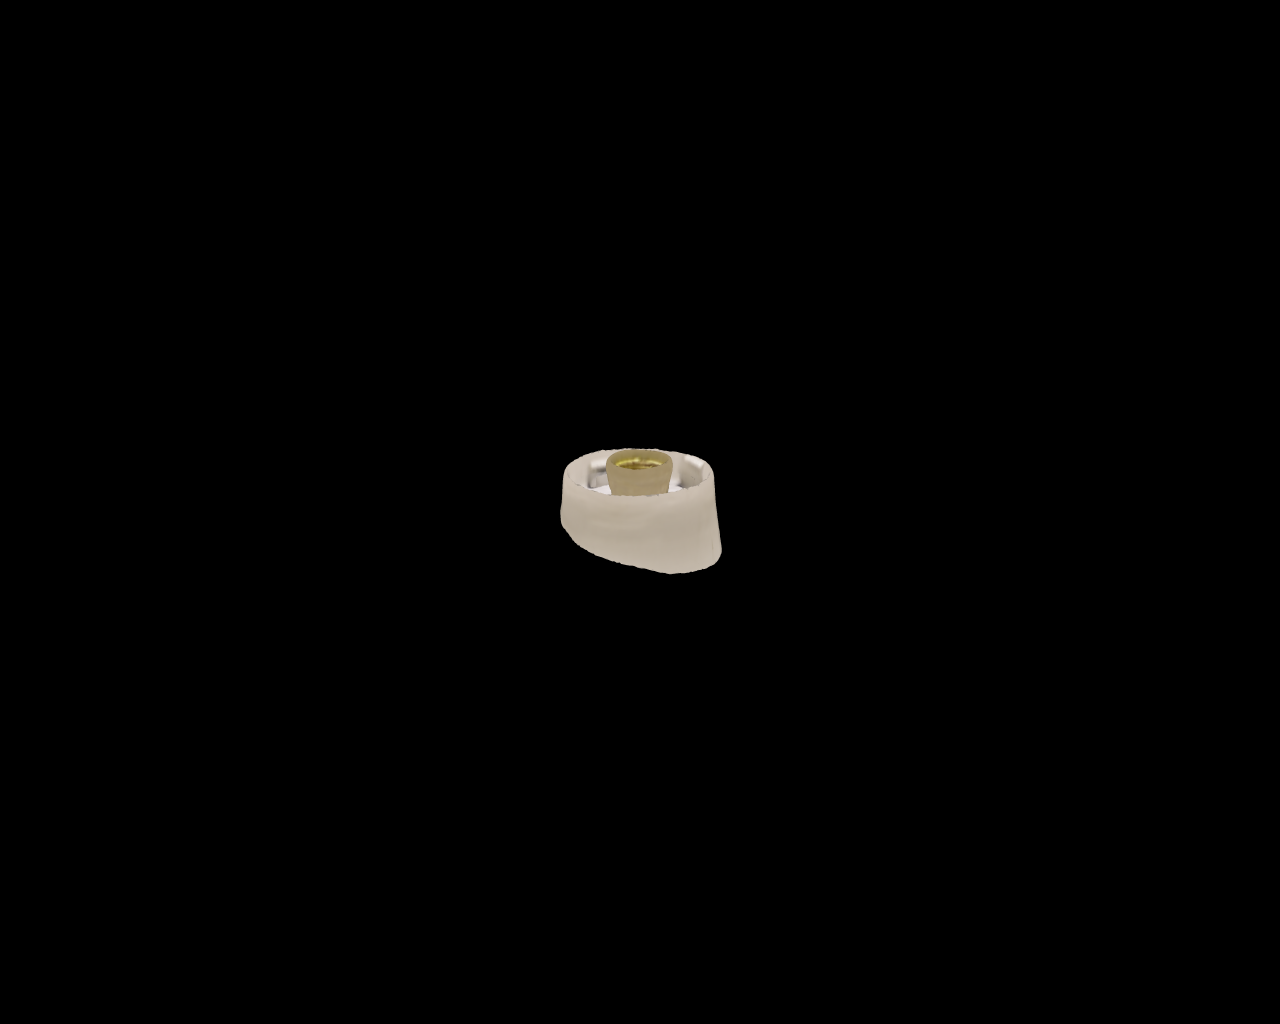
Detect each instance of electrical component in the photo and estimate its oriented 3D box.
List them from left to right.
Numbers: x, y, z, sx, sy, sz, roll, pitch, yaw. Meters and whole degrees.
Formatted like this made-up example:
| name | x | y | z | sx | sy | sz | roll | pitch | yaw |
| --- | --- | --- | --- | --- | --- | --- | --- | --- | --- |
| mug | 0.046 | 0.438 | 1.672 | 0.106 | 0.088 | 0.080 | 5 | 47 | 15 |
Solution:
| name | x | y | z | sx | sy | sz | roll | pitch | yaw |
| --- | --- | --- | --- | --- | --- | --- | --- | --- | --- |
| electrical component | 0.001 | -0.003 | 0.650 | 0.099 | 0.064 | 0.099 | 0 | 21 | 0 |
